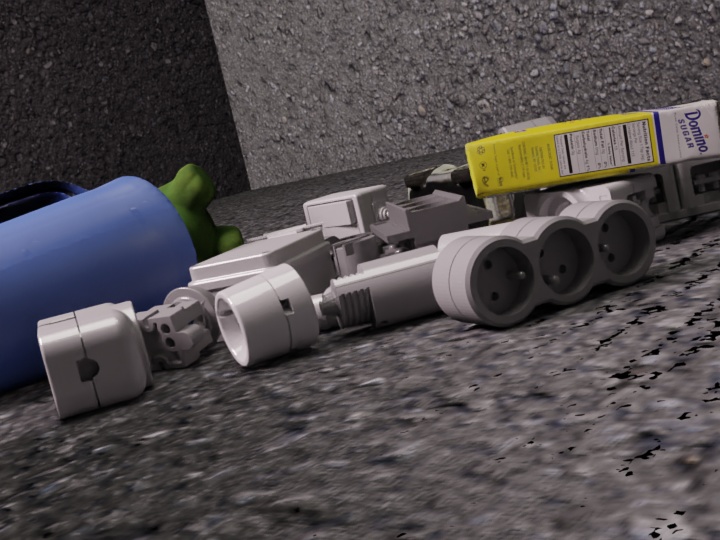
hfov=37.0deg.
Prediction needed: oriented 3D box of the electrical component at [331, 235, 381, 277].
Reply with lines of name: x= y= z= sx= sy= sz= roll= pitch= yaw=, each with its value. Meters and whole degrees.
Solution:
electrical component: x=0.000 y=0.000 z=0.813 sx=0.040 sy=0.046 sz=0.040 roll=-13 pitch=7 yaw=2

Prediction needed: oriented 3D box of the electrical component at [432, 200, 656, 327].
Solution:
electrical component: x=0.103 y=-0.006 z=0.652 sx=0.138 sy=0.052 sz=0.074 roll=-17 pitch=8 yaw=-25

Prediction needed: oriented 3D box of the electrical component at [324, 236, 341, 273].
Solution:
electrical component: x=-0.045 y=-0.010 z=0.974 sx=0.043 sy=0.043 sz=0.081 roll=-18 pitch=9 yaw=-32

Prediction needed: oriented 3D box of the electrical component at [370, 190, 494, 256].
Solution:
electrical component: x=0.055 y=-0.025 z=0.834 sx=0.079 sy=0.063 sz=0.121 roll=-14 pitch=7 yaw=-4

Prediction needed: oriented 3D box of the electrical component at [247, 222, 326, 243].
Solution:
electrical component: x=-0.071 y=-0.018 z=1.093 sx=0.081 sy=0.042 sz=0.064 roll=-14 pitch=11 yaw=-3

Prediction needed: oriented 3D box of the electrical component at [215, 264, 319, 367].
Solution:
electrical component: x=-0.059 y=0.029 z=0.673 sx=0.047 sy=0.055 sz=0.055 roll=-21 pitch=10 yaw=-23

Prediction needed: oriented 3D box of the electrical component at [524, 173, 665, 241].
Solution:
electrical component: x=0.167 y=-0.038 z=0.789 sx=0.056 sy=0.050 sz=0.089 roll=-17 pitch=8 yaw=-31

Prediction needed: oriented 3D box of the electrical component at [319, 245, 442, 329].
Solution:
electrical component: x=0.014 y=0.015 z=0.691 sx=0.081 sy=0.043 sz=0.043 roll=-15 pitch=8 yaw=-8

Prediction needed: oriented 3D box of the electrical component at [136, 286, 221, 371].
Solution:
electrical component: x=-0.126 y=0.040 z=0.742 sx=0.066 sy=0.048 sz=0.055 roll=-9 pitch=16 yaw=31

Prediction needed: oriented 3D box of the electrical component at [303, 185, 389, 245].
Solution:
electrical component: x=-0.008 y=-0.053 z=1.159 sx=0.096 sy=0.061 sz=0.061 roll=-7 pitch=10 yaw=41

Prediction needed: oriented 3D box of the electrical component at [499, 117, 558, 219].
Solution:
electrical component: x=0.165 y=-0.085 z=0.993 sx=0.061 sy=0.096 sz=0.061 roll=-15 pitch=46 yaw=-14

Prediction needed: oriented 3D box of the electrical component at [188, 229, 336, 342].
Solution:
electrical component: x=-0.071 y=0.010 z=0.821 sx=0.078 sy=0.057 sz=0.113 roll=-10 pitch=8 yaw=21

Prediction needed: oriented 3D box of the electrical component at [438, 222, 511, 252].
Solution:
electrical component: x=0.098 y=-0.010 z=0.724 sx=0.081 sy=0.043 sz=0.043 roll=-10 pitch=8 yaw=23

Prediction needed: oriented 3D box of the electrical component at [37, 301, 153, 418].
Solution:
electrical component: x=-0.166 y=0.054 z=0.676 sx=0.059 sy=0.053 sz=0.095 roll=-15 pitch=8 yaw=-15

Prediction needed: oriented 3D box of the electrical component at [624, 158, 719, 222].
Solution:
electrical component: x=0.228 y=-0.072 z=0.892 sx=0.150 sy=0.061 sz=0.089 roll=-12 pitch=7 yaw=6
